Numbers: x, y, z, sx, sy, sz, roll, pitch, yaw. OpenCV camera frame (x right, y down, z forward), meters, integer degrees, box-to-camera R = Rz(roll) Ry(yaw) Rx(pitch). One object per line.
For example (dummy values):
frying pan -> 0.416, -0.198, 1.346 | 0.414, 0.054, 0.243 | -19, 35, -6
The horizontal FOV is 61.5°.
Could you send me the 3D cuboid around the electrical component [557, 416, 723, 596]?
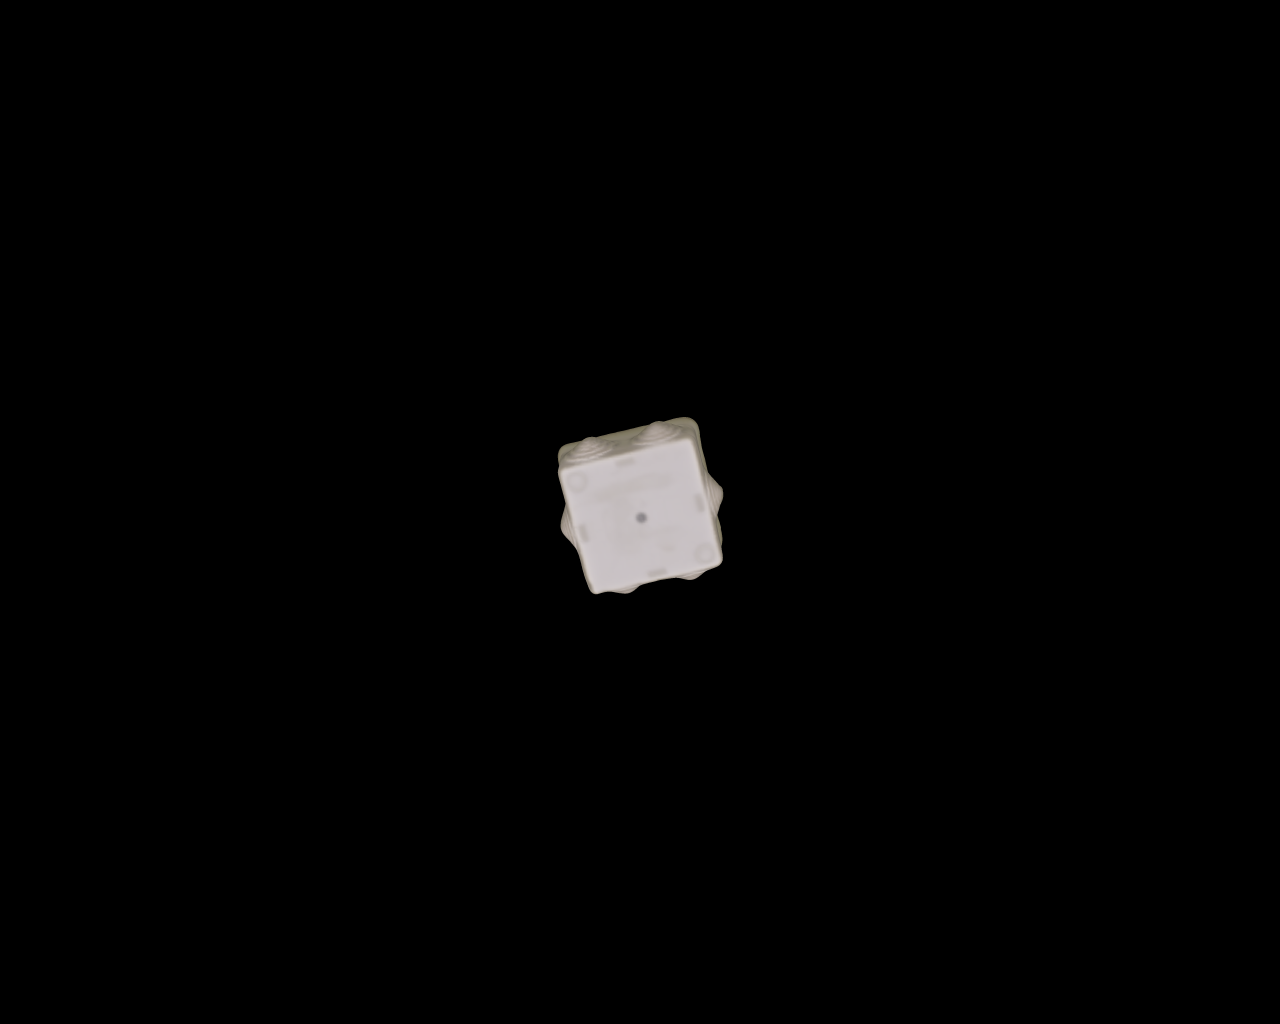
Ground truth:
electrical component -> 0.001, -0.003, 0.650 | 0.100, 0.099, 0.048 | -13, 16, 4
